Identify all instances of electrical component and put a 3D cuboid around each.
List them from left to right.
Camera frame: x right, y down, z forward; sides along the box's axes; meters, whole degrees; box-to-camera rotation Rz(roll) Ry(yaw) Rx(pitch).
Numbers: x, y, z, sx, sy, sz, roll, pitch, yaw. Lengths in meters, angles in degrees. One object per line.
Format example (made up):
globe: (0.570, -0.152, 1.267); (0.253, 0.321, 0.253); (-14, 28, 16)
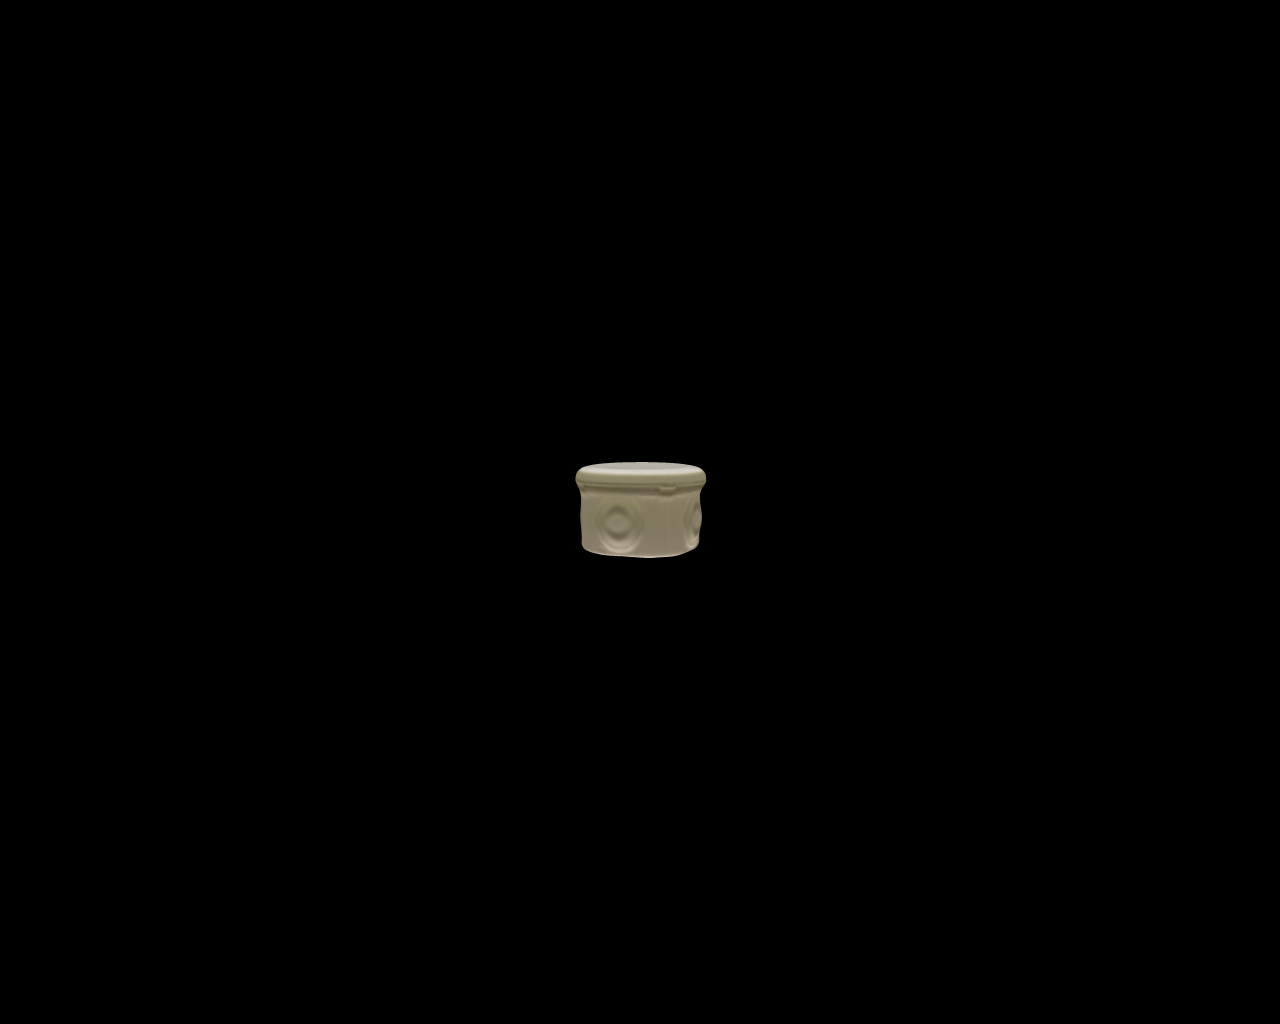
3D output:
electrical component: (0.001, -0.003, 0.650); (0.080, 0.051, 0.080); (0, 7, 0)
